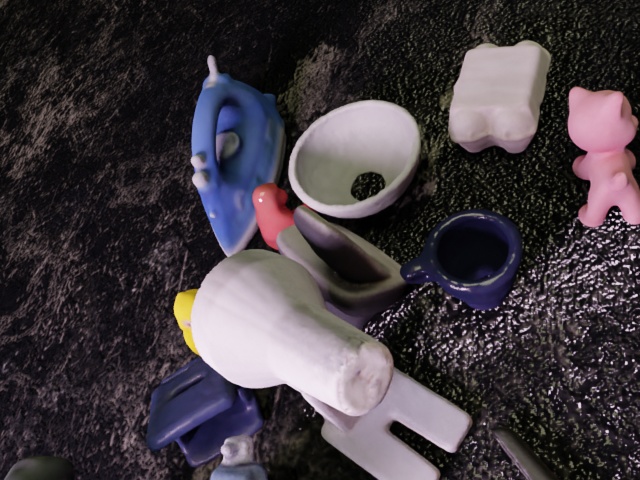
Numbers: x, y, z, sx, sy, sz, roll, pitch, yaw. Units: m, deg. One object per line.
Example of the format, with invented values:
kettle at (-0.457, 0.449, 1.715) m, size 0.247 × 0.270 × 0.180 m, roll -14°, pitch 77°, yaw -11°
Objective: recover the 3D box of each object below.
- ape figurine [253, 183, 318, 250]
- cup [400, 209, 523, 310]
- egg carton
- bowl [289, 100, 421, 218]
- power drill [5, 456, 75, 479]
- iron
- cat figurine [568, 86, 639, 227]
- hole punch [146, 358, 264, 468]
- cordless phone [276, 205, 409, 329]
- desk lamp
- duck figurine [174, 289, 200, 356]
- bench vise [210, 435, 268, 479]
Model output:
ape figurine at (-0.051, -0.036, 0.708) m, size 0.077 × 0.092 × 0.076 m, roll 27°, pitch 73°, yaw 35°
cup at (0.145, 0.034, 0.572) m, size 0.117 × 0.095 × 0.091 m, roll -18°, pitch 53°, yaw 13°
egg carton at (0.216, -0.175, 0.693) m, size 0.107 × 0.070 × 0.150 m, roll 5°, pitch 62°, yaw 27°
bowl at (0.050, -0.088, 0.708) m, size 0.167 × 0.075 × 0.167 m, roll -12°, pitch 55°, yaw 17°
power drill at (-0.221, 0.312, 0.483) m, size 0.075 × 0.209 × 0.229 m, roll -19°, pitch 53°, yaw 13°
iron at (-0.129, -0.117, 0.765) m, size 0.118 × 0.142 × 0.258 m, roll -9°, pitch 56°, yaw 19°
cat figurine at (0.288, -0.094, 0.576) m, size 0.067 × 0.118 × 0.128 m, roll -9°, pitch 56°, yaw 19°
hole punch at (-0.131, 0.172, 0.610) m, size 0.108 × 0.091 × 0.101 m, roll -32°, pitch 51°, yaw 2°
cordless phone at (0.005, 0.002, 0.598) m, size 0.147 × 0.186 × 0.094 m, roll 33°, pitch 77°, yaw 36°
desk lamp at (0.011, 0.114, 0.504) m, size 0.202 × 0.214 × 0.118 m, roll 25°, pitch 72°, yaw 35°
duck figurine at (-0.139, 0.088, 0.671) m, size 0.077 × 0.086 × 0.104 m, roll -42°, pitch 52°, yaw -6°
bench vise at (-0.100, 0.262, 0.454) m, size 0.121 × 0.220 × 0.207 m, roll -23°, pitch 52°, yaw 9°
